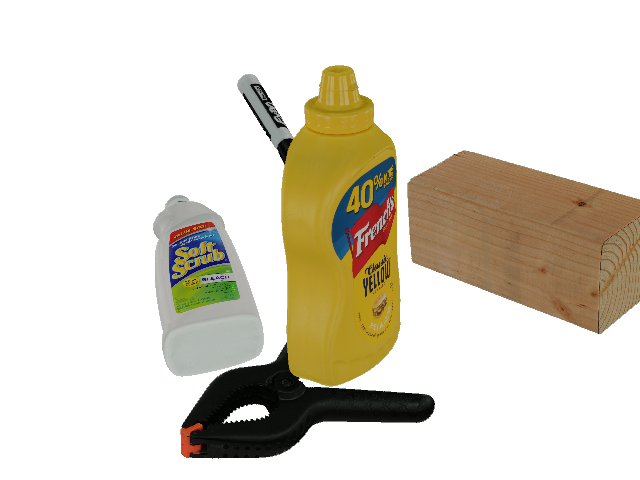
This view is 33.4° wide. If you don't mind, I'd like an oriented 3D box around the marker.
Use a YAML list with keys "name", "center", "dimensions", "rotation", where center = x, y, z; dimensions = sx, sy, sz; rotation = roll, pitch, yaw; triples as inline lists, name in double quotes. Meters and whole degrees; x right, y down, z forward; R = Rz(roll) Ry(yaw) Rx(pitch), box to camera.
- name: "marker"
  center: [-0.040, -0.097, 0.878]
  dimensions: [0.020, 0.020, 0.121]
  rotation: [0, 40, -30]

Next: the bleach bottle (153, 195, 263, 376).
- name: "bleach bottle"
  center: [-0.135, 0.032, 1.120]
  dimensions: [0.102, 0.068, 0.251]
  rotation: [-11, 37, -12]

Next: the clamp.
- name: "clamp"
  center: [-0.019, 0.135, 0.899]
  dimensions: [0.209, 0.036, 0.165]
  rotation: [-26, 44, -36]

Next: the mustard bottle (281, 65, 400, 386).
- name: "mustard bottle"
  center: [0.014, -0.013, 0.657]
  dimensions: [0.058, 0.192, 0.096]
  rotation: [14, 31, 31]

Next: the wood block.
- name: "wood block"
  center: [0.186, -0.005, 0.962]
  dimensions: [0.090, 0.090, 0.206]
  rotation: [-29, 36, -36]
